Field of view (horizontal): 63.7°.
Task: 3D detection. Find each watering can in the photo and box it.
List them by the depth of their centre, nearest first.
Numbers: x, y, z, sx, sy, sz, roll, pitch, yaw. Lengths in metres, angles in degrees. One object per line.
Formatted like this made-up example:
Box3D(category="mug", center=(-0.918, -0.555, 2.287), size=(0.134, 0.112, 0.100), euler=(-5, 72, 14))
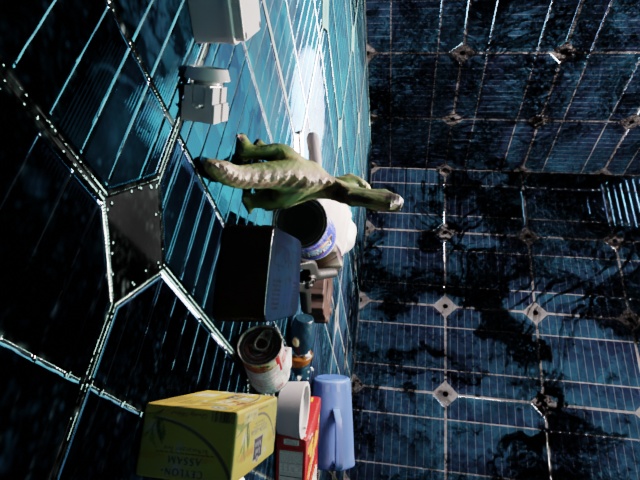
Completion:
Box3D(category="watering can", center=(0.004, -0.060, 1.196), size=(0.340, 0.104, 0.230), euler=(67, 28, -46))

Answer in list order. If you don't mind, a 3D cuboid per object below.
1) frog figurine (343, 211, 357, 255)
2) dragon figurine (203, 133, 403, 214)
Box3D(category="frog figurine", center=(0.045, -0.038, 1.401), size=(0.140, 0.123, 0.156), euler=(-57, 166, -34))
Box3D(category="dragon figurine", center=(0.003, -0.082, 0.761), size=(0.413, 0.243, 0.121), euler=(-45, 142, -79))
